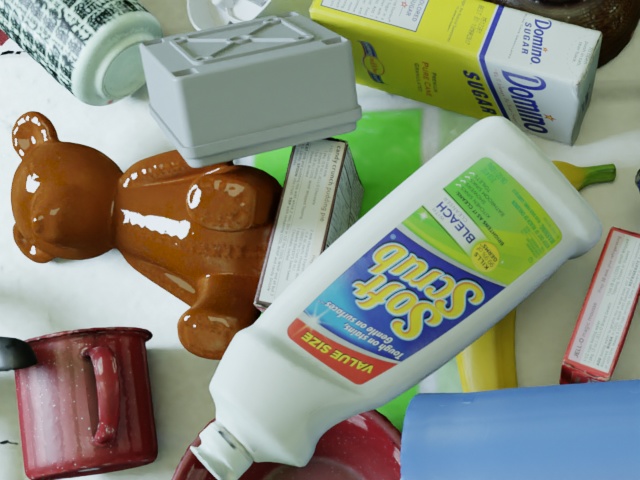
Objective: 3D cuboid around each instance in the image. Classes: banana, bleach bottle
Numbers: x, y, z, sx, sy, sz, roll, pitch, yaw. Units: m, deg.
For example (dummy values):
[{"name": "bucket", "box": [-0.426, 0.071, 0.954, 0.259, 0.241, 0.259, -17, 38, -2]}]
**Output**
[{"name": "banana", "box": [0.121, 0.026, 0.664, 0.070, 0.037, 0.197, 21, 78, 16]}, {"name": "bleach bottle", "box": [0.036, 0.045, 0.591, 0.250, 0.068, 0.102, -42, 91, -15]}]

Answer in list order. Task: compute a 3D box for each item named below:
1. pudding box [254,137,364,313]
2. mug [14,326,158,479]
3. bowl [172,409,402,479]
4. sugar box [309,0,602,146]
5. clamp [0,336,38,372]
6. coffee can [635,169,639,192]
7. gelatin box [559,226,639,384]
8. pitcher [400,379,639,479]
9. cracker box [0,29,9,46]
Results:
[{"name": "pudding box", "box": [-0.004, 0.001, 0.668, 0.039, 0.090, 0.113, 8, 75, 12]}, {"name": "mug", "box": [-0.140, 0.100, 0.654, 0.093, 0.117, 0.081, -2, 74, -27]}, {"name": "bowl", "box": [-0.009, 0.171, 0.634, 0.162, 0.055, 0.162, -3, 72, 10]}, {"name": "sugar box", "box": [0.087, -0.118, 0.686, 0.176, 0.093, 0.048, 21, 77, 16]}, {"name": "clamp", "box": [-0.245, 0.076, 0.682, 0.210, 0.036, 0.165, 48, 125, 32]}, {"name": "coffee can", "box": [0.249, 0.015, 0.609, 0.103, 0.102, 0.140, -13, 71, 6]}, {"name": "gelatin box", "box": [0.169, 0.046, 0.630, 0.030, 0.073, 0.089, 18, 77, 15]}, {"name": "pitcher", "box": [0.166, 0.133, 0.520, 0.243, 0.145, 0.149, -10, 60, 19]}, {"name": "cracker box", "box": [-0.227, -0.276, 0.801, 0.164, 0.072, 0.213, 41, 84, 25]}]
